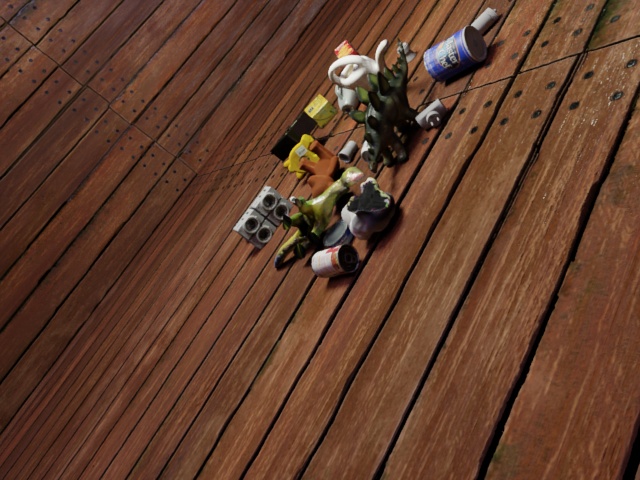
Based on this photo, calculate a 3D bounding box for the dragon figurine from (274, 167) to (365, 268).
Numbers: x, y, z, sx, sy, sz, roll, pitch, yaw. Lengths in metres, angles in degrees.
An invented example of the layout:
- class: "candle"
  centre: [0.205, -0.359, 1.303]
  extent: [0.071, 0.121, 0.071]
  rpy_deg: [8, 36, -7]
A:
- class: "dragon figurine"
  centre: [0.004, -0.072, 1.431]
  extent: [0.247, 0.122, 0.402]
  rpy_deg: [-40, -4, -36]

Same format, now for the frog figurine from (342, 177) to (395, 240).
- class: "frog figurine"
  centre: [0.113, -0.059, 1.252]
  extent: [0.156, 0.123, 0.140]
  rpy_deg: [100, -175, -61]

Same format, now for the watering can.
- class: "watering can"
  centre: [0.173, -0.539, 1.670]
  extent: [0.347, 0.223, 0.105]
  rpy_deg: [1, 74, 59]
